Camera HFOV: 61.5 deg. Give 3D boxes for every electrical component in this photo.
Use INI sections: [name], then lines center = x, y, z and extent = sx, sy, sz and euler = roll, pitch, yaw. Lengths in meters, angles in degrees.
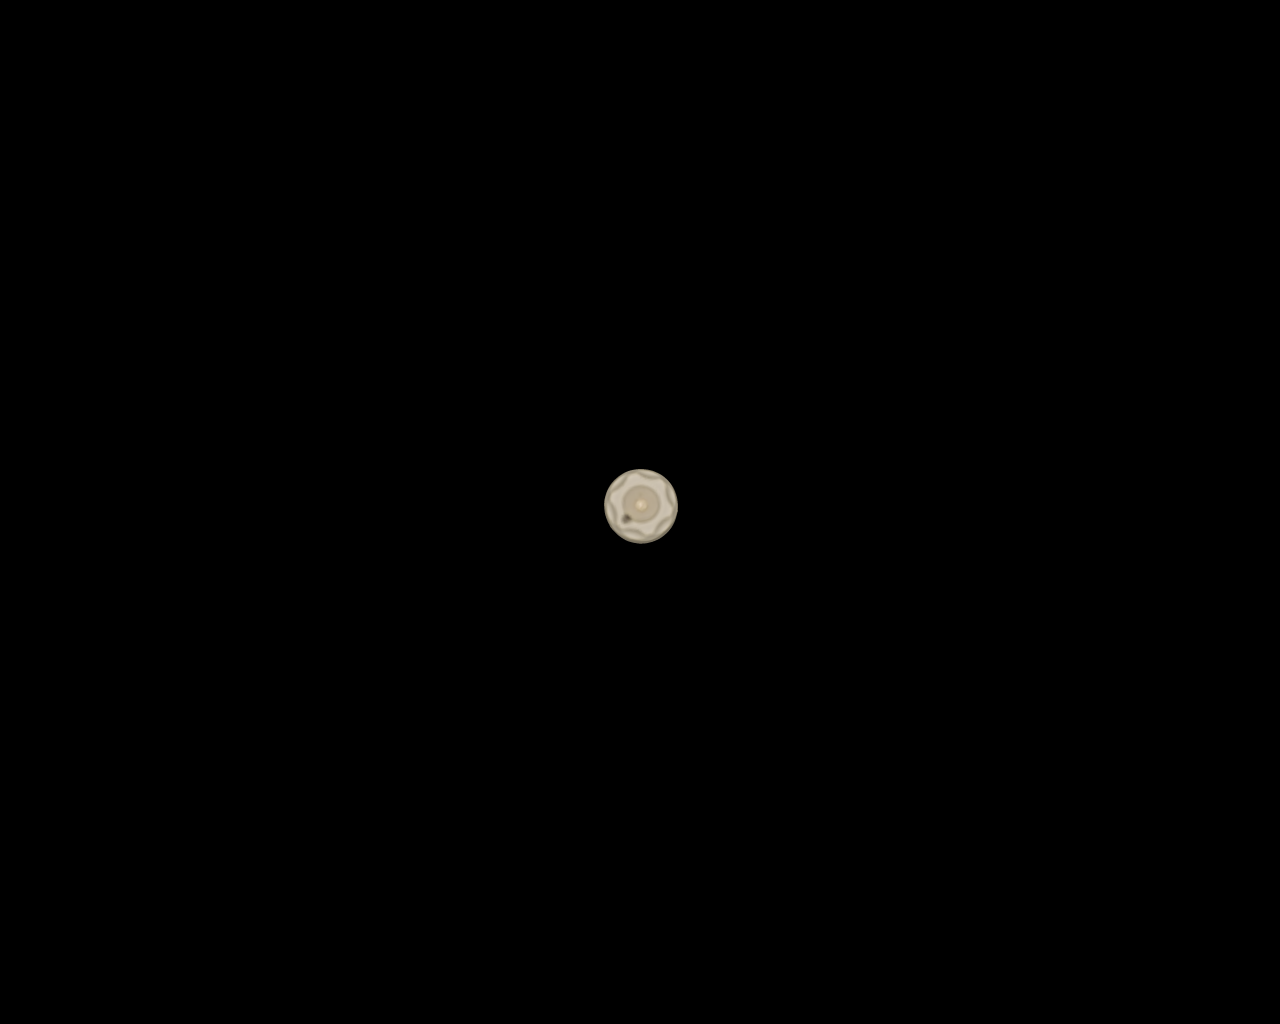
[electrical component]
center = 0.001, -0.003, 0.650
extent = 0.043, 0.043, 0.062
euler = 0, -4, 0
